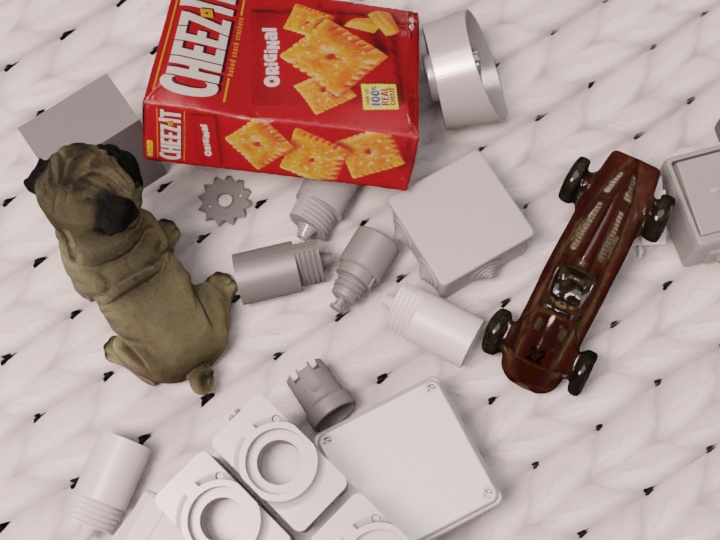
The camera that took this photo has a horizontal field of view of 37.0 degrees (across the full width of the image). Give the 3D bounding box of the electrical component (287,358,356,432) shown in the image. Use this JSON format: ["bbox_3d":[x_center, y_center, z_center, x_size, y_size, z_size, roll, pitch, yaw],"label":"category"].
[{"bbox_3d":[-0.032,0.099,0.855,0.040,0.040,0.046,-34,67,-9],"label":"electrical component"}]

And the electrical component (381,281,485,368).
[{"bbox_3d":[0.055,0.041,0.868,0.081,0.043,0.043,27,74,11],"label":"electrical component"}]

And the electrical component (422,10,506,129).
[{"bbox_3d":[0.088,-0.169,0.913,0.064,0.099,0.099,-13,71,5],"label":"electrical component"}]

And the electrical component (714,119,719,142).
[{"bbox_3d":[0.340,-0.100,0.897,0.050,0.055,0.089,-12,71,-2],"label":"electrical component"}]

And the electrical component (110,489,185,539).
[{"bbox_3d":[-0.153,0.208,0.810,0.061,0.061,0.096,27,74,11],"label":"electrical component"}]

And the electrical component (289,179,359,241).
[{"bbox_3d":[-0.031,-0.061,0.907,0.043,0.043,0.081,24,74,10],"label":"electrical component"}]

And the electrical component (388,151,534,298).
[{"bbox_3d":[0.082,-0.036,0.890,0.100,0.048,0.099,-29,72,-7],"label":"electrical component"}]

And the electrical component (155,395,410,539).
[{"bbox_3d":[-0.040,0.189,0.749,0.186,0.060,0.105,43,80,10],"label":"electrical component"}]

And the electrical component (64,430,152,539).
[{"bbox_3d":[-0.198,0.170,0.835,0.043,0.043,0.081,19,73,9],"label":"electrical component"}]

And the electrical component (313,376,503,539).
[{"bbox_3d":[0.036,0.155,0.823,0.109,0.056,0.108,-26,72,-6],"label":"electrical component"}]

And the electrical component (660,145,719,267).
[{"bbox_3d":[0.288,-0.049,0.879,0.062,0.061,0.096,-15,71,-3],"label":"electrical component"}]

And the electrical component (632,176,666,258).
[{"bbox_3d":[0.220,-0.043,0.886,0.055,0.048,0.066,-1,95,5],"label":"electrical component"}]

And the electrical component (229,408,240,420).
[{"bbox_3d":[-0.071,0.138,0.842,0.078,0.040,0.040,39,77,14],"label":"electrical component"}]

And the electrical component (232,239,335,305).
[{"bbox_3d":[-0.061,-0.001,0.888,0.081,0.043,0.043,-13,71,-2],"label":"electrical component"}]

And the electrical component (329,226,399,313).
[{"bbox_3d":[0.000,0.000,0.886,0.040,0.040,0.078,29,75,11],"label":"electrical component"}]
